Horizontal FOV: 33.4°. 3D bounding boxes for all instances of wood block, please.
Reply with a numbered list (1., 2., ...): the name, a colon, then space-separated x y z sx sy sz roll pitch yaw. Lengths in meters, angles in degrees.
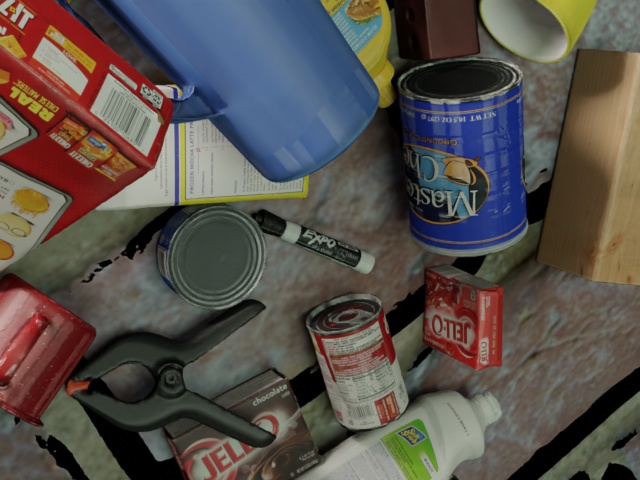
1. wood block: 0.282 -0.068 0.996 0.090 0.091 0.206 5 99 -27

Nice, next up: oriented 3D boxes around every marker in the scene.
1. marker: -0.006 0.001 0.910 0.121 0.020 0.020 22 91 -28

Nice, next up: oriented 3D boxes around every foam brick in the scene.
1. foam brick: 0.097 -0.192 0.897 0.051 0.053 0.078 -15 107 -23

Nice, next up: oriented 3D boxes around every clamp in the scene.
1. clamp: -0.115 0.102 0.859 0.171 0.039 0.120 7 72 -16

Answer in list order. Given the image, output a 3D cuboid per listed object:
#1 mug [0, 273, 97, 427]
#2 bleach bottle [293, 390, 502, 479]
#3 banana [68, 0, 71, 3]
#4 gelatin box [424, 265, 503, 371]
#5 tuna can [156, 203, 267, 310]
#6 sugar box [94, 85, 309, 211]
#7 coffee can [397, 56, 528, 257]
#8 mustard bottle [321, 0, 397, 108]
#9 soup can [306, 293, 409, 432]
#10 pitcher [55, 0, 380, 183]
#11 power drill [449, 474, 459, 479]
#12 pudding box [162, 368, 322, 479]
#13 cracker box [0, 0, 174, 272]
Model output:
1. mug: -0.217 0.077 0.772 0.093 0.117 0.081 35 79 -7
2. bleach bottle: 0.062 0.216 0.958 0.250 0.068 0.102 -28 83 -20
3. banana: -0.205 -0.144 0.770 0.069 0.037 0.198 16 96 -45
4. gelatin box: 0.126 0.068 0.951 0.030 0.089 0.073 -6 105 -25
5. tuna can: -0.088 0.011 0.863 0.086 0.034 0.086 -6 105 -25
6. sugar box: -0.095 -0.075 0.834 0.176 0.048 0.093 -3 103 -22
7. coffee can: 0.121 -0.071 0.896 0.102 0.103 0.140 -19 120 -21
8. mustard bottle: 0.001 -0.179 0.848 0.096 0.058 0.191 -44 117 -5
9. soup can: 0.034 0.106 0.927 0.068 0.069 0.102 -24 112 -20
10. pitcher: -0.073 -0.151 0.739 0.149 0.145 0.242 -34 114 15
11. power drill: 0.066 0.323 0.999 0.187 0.057 0.184 -15 108 -23
12. pudding box: -0.066 0.175 0.909 0.113 0.039 0.090 -28 112 -18
13. cracker box: -0.223 -0.072 0.684 0.164 0.214 0.072 39 43 -28
